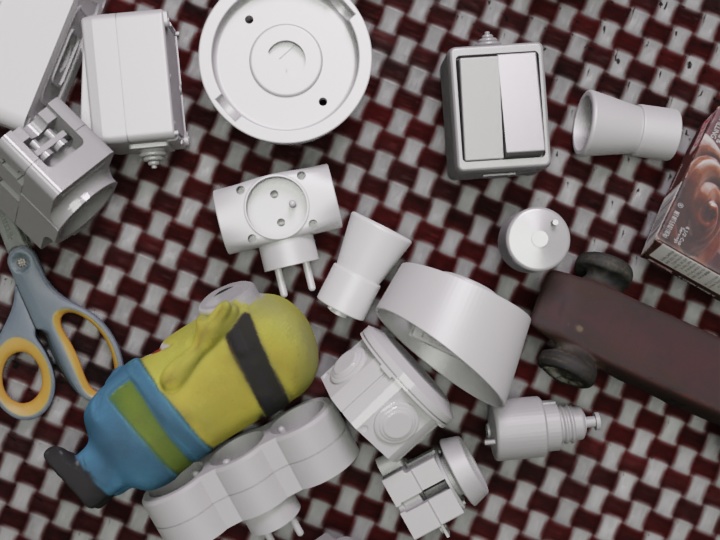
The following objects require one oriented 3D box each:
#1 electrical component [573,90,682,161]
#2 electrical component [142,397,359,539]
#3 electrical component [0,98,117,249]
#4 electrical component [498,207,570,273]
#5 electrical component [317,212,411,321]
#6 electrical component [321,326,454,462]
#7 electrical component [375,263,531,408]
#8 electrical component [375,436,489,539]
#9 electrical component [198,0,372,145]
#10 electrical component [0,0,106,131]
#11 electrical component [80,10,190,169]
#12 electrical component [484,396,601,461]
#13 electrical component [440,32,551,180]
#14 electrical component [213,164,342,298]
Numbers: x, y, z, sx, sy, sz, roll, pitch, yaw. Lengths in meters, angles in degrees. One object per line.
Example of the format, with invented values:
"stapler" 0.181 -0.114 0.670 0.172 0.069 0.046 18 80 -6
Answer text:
"electrical component" 0.179 -0.093 0.714 0.065 0.044 0.044 7 89 -6
"electrical component" -0.063 0.146 0.698 0.138 0.052 0.073 -27 102 -2
"electrical component" -0.191 -0.056 0.673 0.056 0.089 0.050 45 61 -1
"electrical component" 0.109 -0.018 0.691 0.040 0.078 0.040 0 88 -2
"electrical component" 0.000 0.000 0.707 0.044 0.044 0.065 27 93 -1
"electrical component" 0.018 0.079 0.688 0.051 0.080 0.080 -43 91 3
"electrical component" 0.058 0.038 0.681 0.099 0.099 0.064 25 82 -1
"electrical component" 0.050 0.140 0.705 0.055 0.048 0.066 -29 90 6
"electrical component" -0.047 -0.132 0.697 0.108 0.060 0.108 0 89 -2
"electrical component" -0.213 -0.145 0.684 0.057 0.078 0.113 22 89 -3
"electrical component" -0.147 -0.112 0.693 0.061 0.062 0.096 -6 89 -2
"electrical component" 0.119 0.103 0.709 0.078 0.040 0.040 -5 89 -2
"electrical component" 0.088 -0.109 0.700 0.062 0.061 0.096 -4 89 -2
"electrical component" -0.049 -0.022 0.704 0.077 0.044 0.079 -14 90 -2
